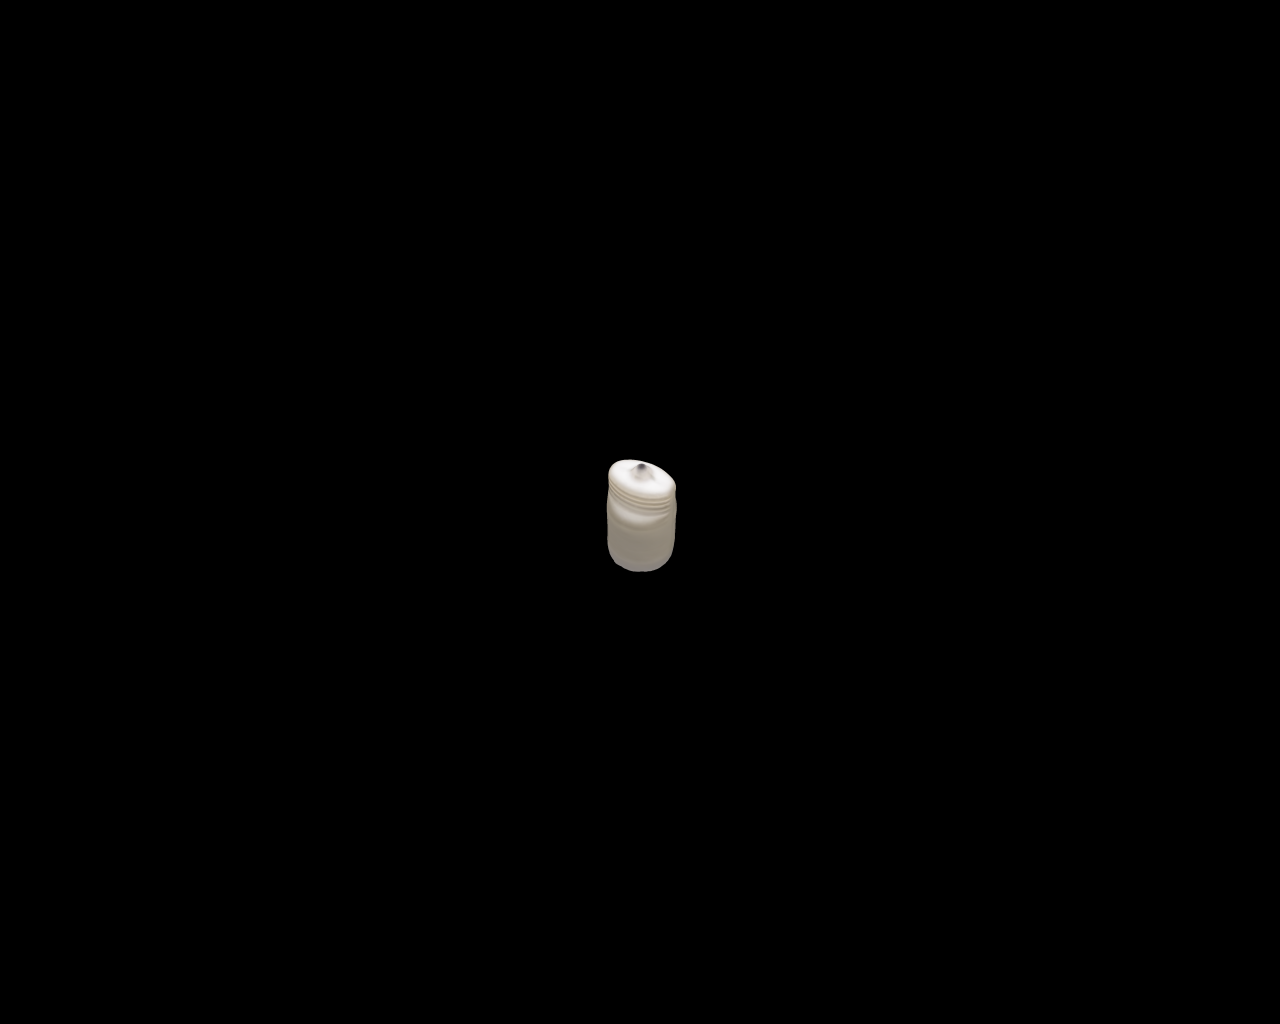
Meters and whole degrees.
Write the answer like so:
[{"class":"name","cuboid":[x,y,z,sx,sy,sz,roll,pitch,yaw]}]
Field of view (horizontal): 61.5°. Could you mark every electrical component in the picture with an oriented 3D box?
[{"class":"electrical component","cuboid":[0.001,-0.003,0.650,0.043,0.043,0.080,0,-38,0]}]
